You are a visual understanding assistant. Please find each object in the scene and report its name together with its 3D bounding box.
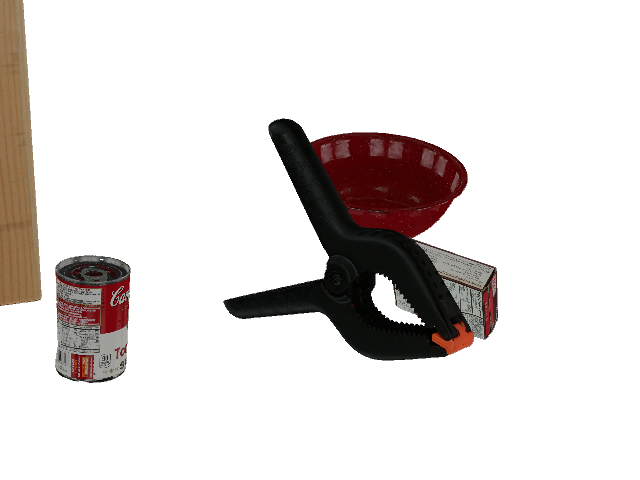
[{"bbox_3d":[-0.213,0.073,0.995,0.068,0.102,0.068,5,19,-2],"label":"soup can"},{"bbox_3d":[0.051,-0.042,0.972,0.162,0.055,0.162,2,29,-1],"label":"bowl"},{"bbox_3d":[-0.219,-0.069,0.620,0.090,0.206,0.090,-7,27,-23],"label":"wood block"},{"bbox_3d":[0.019,0.014,0.759,0.210,0.165,0.036,24,25,34],"label":"clamp"},{"bbox_3d":[0.132,0.050,1.136,0.114,0.039,0.090,18,-35,24],"label":"pudding box"}]
